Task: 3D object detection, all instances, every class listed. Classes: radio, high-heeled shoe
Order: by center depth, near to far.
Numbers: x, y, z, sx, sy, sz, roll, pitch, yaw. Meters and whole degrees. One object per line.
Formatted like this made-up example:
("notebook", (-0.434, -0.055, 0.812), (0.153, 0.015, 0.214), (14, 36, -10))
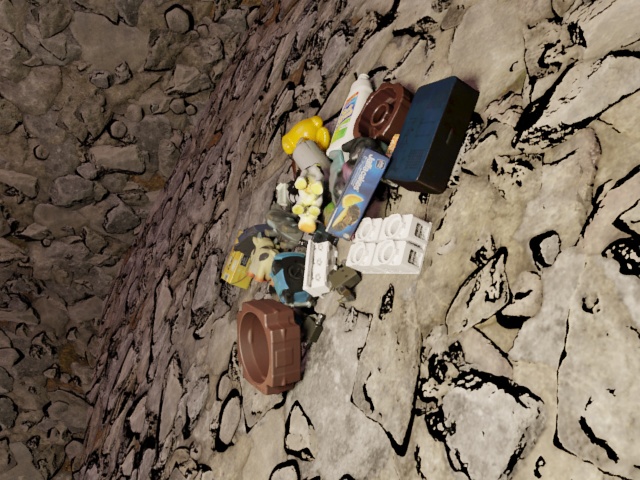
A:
("radio", (0.226, -0.211, 1.107), (0.131, 0.073, 0.229), (12, 78, 63))
("high-heeled shoe", (-0.029, -0.083, 1.475), (0.145, 0.086, 0.249), (97, 152, -46))

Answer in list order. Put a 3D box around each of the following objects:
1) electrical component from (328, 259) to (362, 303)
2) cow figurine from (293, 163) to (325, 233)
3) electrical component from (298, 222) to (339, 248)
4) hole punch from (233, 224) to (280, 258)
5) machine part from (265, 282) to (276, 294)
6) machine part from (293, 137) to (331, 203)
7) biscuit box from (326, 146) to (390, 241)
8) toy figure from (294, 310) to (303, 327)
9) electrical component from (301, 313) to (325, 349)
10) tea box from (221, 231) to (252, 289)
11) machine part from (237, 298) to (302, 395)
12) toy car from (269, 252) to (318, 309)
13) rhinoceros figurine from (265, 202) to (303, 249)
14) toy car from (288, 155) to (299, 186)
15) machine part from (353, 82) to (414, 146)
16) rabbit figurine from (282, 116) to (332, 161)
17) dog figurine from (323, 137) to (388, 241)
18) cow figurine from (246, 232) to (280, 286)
("electrical component", (0.054, 0.095, 1.211), (0.078, 0.045, 0.102), (-37, 32, -5))
("cow figurine", (-0.024, -0.102, 1.323), (0.098, 0.068, 0.167), (-73, -7, -48))
("electrical component", (-0.003, -0.004, 1.375), (0.119, 0.047, 0.074), (25, 93, 64))
("hole punch", (-0.182, -0.002, 1.621), (0.142, 0.115, 0.092), (-30, 37, 48))
("machine part", (-0.109, 0.106, 1.490), (0.139, 0.039, 0.084), (-31, 36, 50))
("machine part", (-0.002, -0.181, 1.408), (0.079, 0.079, 0.243), (-52, 57, 27))
("biscuit box", (0.080, -0.101, 1.161), (0.063, 0.059, 0.202), (-79, 14, -75))
("toy figure", (-0.084, 0.200, 1.348), (0.058, 0.064, 0.155), (-50, 24, -20))
("electrical component", (-0.020, 0.209, 1.272), (0.094, 0.021, 0.063), (-63, 28, 7))
("tea box", (-0.245, 0.062, 1.723), (0.098, 0.068, 0.169), (19, 86, 61))
("machine part", (-0.122, 0.250, 1.285), (0.202, 0.087, 0.200), (11, 104, 56))
("toy car", (-0.067, 0.115, 1.357), (0.102, 0.109, 0.162), (112, 148, -51))
("rhinoceros figurine", (-0.096, -0.047, 1.507), (0.191, 0.112, 0.073), (43, 137, 47))
("toy car", (-0.065, -0.235, 1.650), (0.089, 0.053, 0.202), (-38, 38, 37))
("machine part", (0.157, -0.298, 1.307), (0.179, 0.056, 0.179), (-38, 39, 40))
("rabbit figurine", (-0.008, -0.256, 1.533), (0.162, 0.122, 0.173), (-32, 57, 34))
("dog figurine", (0.079, -0.111, 1.256), (0.192, 0.108, 0.219), (-18, 58, 52))
("cow figurine", (-0.150, 0.051, 1.482), (0.127, 0.085, 0.195), (-69, 20, -2))
